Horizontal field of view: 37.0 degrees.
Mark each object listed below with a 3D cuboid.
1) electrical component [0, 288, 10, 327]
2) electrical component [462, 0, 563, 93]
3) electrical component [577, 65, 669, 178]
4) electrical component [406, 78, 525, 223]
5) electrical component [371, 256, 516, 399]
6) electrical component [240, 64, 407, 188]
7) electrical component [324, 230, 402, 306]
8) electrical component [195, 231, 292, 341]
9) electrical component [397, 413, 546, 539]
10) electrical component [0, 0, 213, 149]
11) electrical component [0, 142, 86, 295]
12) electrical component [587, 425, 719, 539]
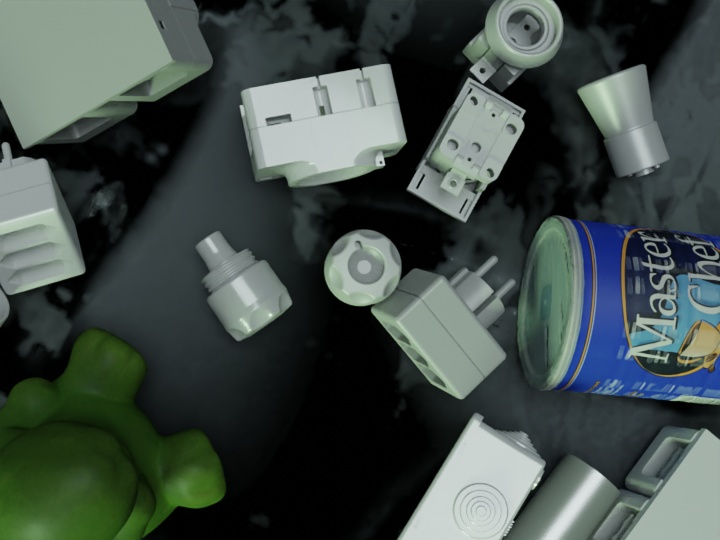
[{"bbox_3d":[-0.248,0.021,0.586,0.099,0.099,0.064,29,89,-5],"label":"electrical component"},{"bbox_3d":[0.097,-0.144,0.663,0.066,0.055,0.048,-45,92,-9],"label":"electrical component"},{"bbox_3d":[0.168,-0.091,0.677,0.044,0.044,0.065,-21,93,-9],"label":"electrical component"},{"bbox_3d":[0.067,-0.075,0.650,0.042,0.064,0.081,29,82,-5],"label":"electrical component"},{"bbox_3d":[0.060,0.025,0.642,0.077,0.047,0.065,-42,107,-9],"label":"electrical component"},{"bbox_3d":[-0.022,-0.083,0.645,0.089,0.050,0.055,-12,87,-8],"label":"electrical component"},{"bbox_3d":[0.000,0.000,0.635,0.043,0.062,0.043,1,85,-7],"label":"electrical component"},{"bbox_3d":[-0.073,0.007,0.635,0.043,0.043,0.062,-35,89,-9],"label":"electrical component"},{"bbox_3d":[0.062,0.134,0.616,0.048,0.099,0.099,31,82,9],"label":"electrical component"},{"bbox_3d":[-0.171,-0.176,0.605,0.105,0.060,0.186,-25,89,21],"label":"electrical component"},{"bbox_3d":[-0.194,-0.038,0.615,0.047,0.065,0.076,-17,59,-9],"label":"electrical component"},{"bbox_3d":[0.184,0.179,0.646,0.089,0.062,0.150,40,82,-3],"label":"electrical component"}]
